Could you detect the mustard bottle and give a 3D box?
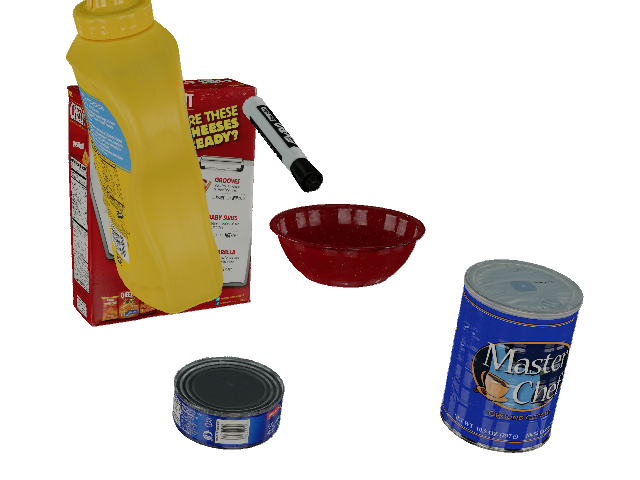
[{"bbox_3d":[-0.101,-0.060,0.594,0.058,0.191,0.096,-20,34,-19],"label":"mustard bottle"}]

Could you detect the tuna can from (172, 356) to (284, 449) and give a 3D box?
[{"bbox_3d":[-0.072,0.126,0.830,0.086,0.034,0.086,6,23,-3],"label":"tuna can"}]

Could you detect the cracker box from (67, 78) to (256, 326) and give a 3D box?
[{"bbox_3d":[-0.148,-0.039,0.996,0.163,0.214,0.072,-7,19,-29],"label":"cracker box"}]

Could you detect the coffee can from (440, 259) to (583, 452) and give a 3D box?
[{"bbox_3d":[0.168,0.101,0.949,0.103,0.140,0.103,6,24,-3],"label":"coffee can"}]

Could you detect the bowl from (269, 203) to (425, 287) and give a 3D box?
[{"bbox_3d":[0.028,0.008,1.109,0.162,0.055,0.162,1,17,-1],"label":"bowl"}]

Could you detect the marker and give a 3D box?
[{"bbox_3d":[-0.030,-0.075,0.825,0.020,0.020,0.121,0,35,-31],"label":"marker"}]
